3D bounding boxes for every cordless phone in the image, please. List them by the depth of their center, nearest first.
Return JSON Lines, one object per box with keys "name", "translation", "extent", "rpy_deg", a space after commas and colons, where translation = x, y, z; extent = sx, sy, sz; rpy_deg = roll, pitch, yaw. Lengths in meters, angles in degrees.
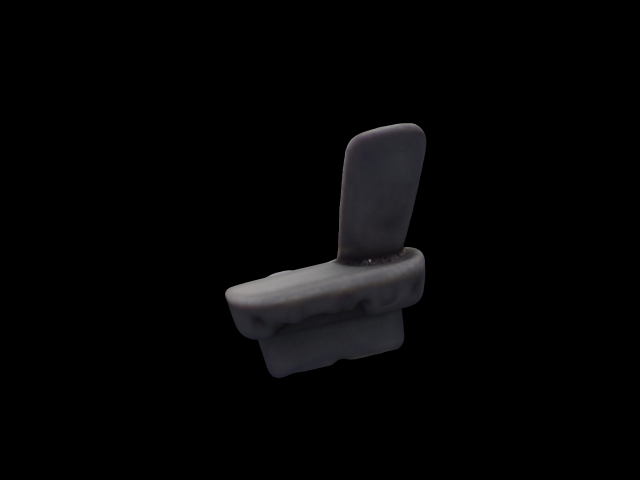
{"name": "cordless phone", "translation": [0.004, 0.001, 0.400], "extent": [0.148, 0.185, 0.094], "rpy_deg": [-15, 46, -15]}
